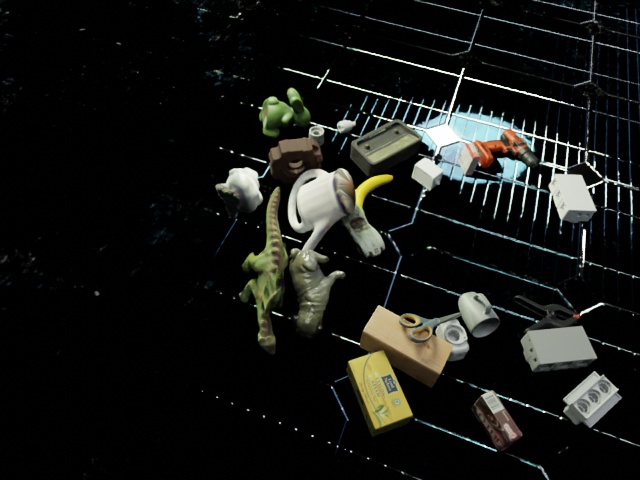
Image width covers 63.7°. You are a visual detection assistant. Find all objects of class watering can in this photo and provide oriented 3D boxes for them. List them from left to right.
[{"bbox_3d":[0.005,-0.076,1.504,0.222,0.102,0.356,-23,53,26],"label":"watering can"}]

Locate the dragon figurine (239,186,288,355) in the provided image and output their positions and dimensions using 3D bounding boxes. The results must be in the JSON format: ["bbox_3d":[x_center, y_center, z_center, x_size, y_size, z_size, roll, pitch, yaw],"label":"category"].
[{"bbox_3d":[-0.115,0.083,1.285,0.122,0.407,0.245,3,11,-20],"label":"dragon figurine"}]

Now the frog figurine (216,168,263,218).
[{"bbox_3d":[-0.225,-0.161,1.574,0.137,0.121,0.162,49,49,-9],"label":"frog figurine"}]
